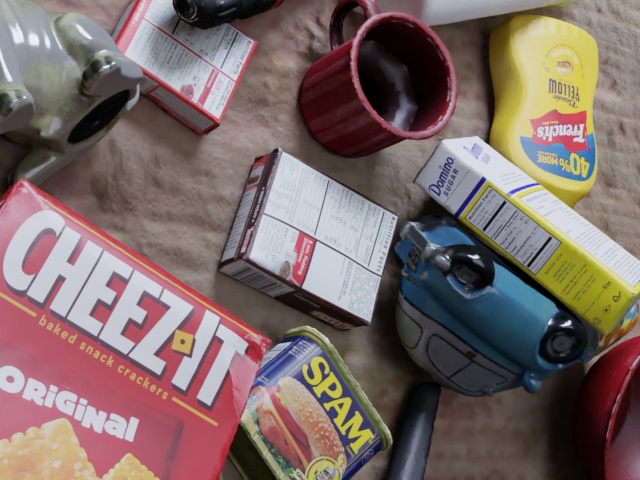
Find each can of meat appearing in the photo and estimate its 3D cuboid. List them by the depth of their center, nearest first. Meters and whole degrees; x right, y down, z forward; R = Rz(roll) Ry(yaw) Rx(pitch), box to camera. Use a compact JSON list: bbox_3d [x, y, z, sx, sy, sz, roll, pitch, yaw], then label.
[{"bbox_3d":[-0.016,0.122,0.701,0.083,0.058,0.102,-38,100,-30],"label":"can of meat"}]

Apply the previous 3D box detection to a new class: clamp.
[{"bbox_3d":[0.053,0.199,0.727,0.209,0.036,0.164,-21,74,-32],"label":"clamp"}]

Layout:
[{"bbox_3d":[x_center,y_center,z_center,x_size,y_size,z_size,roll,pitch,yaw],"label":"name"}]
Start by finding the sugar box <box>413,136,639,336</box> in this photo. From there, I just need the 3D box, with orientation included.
[{"bbox_3d":[0.159,-0.008,0.786,0.176,0.048,0.093,38,21,17],"label":"sugar box"}]

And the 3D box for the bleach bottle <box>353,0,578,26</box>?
[{"bbox_3d":[0.137,-0.218,0.864,0.250,0.103,0.068,-15,124,-41],"label":"bleach bottle"}]

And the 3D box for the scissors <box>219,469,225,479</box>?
[{"bbox_3d":[-0.071,0.211,0.669,0.096,0.016,0.202,-26,94,-33],"label":"scissors"}]

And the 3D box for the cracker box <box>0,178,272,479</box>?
[{"bbox_3d":[-0.134,0.102,0.517,0.164,0.072,0.213,35,54,-20],"label":"cracker box"}]

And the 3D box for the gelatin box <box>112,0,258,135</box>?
[{"bbox_3d":[-0.095,-0.125,0.721,0.089,0.030,0.073,33,62,-24],"label":"gelatin box"}]

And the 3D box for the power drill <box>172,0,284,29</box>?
[{"bbox_3d":[-0.073,-0.244,0.729,0.184,0.057,0.187,-40,104,-49],"label":"power drill"}]

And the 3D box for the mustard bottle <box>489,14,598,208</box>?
[{"bbox_3d":[0.183,-0.084,0.875,0.096,0.058,0.191,12,73,-29],"label":"mustard bottle"}]

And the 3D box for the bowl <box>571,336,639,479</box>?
[{"bbox_3d":[0.249,0.140,0.850,0.161,0.055,0.162,-13,110,-42],"label":"bowl"}]

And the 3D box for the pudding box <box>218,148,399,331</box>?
[{"bbox_3d":[-0.005,0.001,0.746,0.113,0.039,0.090,29,64,-28],"label":"pudding box"}]

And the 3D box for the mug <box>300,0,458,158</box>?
[{"bbox_3d":[0.035,-0.118,0.772,0.093,0.082,0.117,-19,90,-34],"label":"mug"}]
